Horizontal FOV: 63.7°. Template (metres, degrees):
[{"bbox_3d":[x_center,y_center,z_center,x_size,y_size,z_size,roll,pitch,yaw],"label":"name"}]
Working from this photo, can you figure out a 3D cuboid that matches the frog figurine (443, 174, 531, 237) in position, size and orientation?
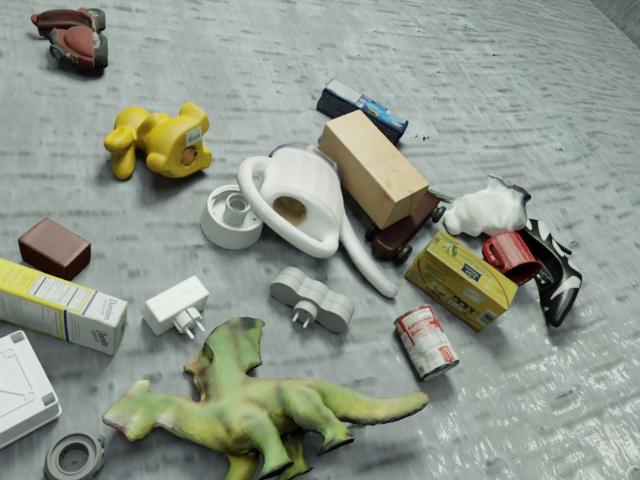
[{"bbox_3d":[0.342,-0.048,1.069,0.160,0.140,0.120,-38,-34,-4],"label":"frog figurine"}]

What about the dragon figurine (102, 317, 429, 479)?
[{"bbox_3d":[-0.070,0.197,0.694,0.413,0.247,0.119,-12,-38,-31],"label":"dragon figurine"}]

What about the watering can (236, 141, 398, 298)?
[{"bbox_3d":[0.003,-0.046,0.909,0.344,0.230,0.102,35,-55,-23],"label":"watering can"}]
